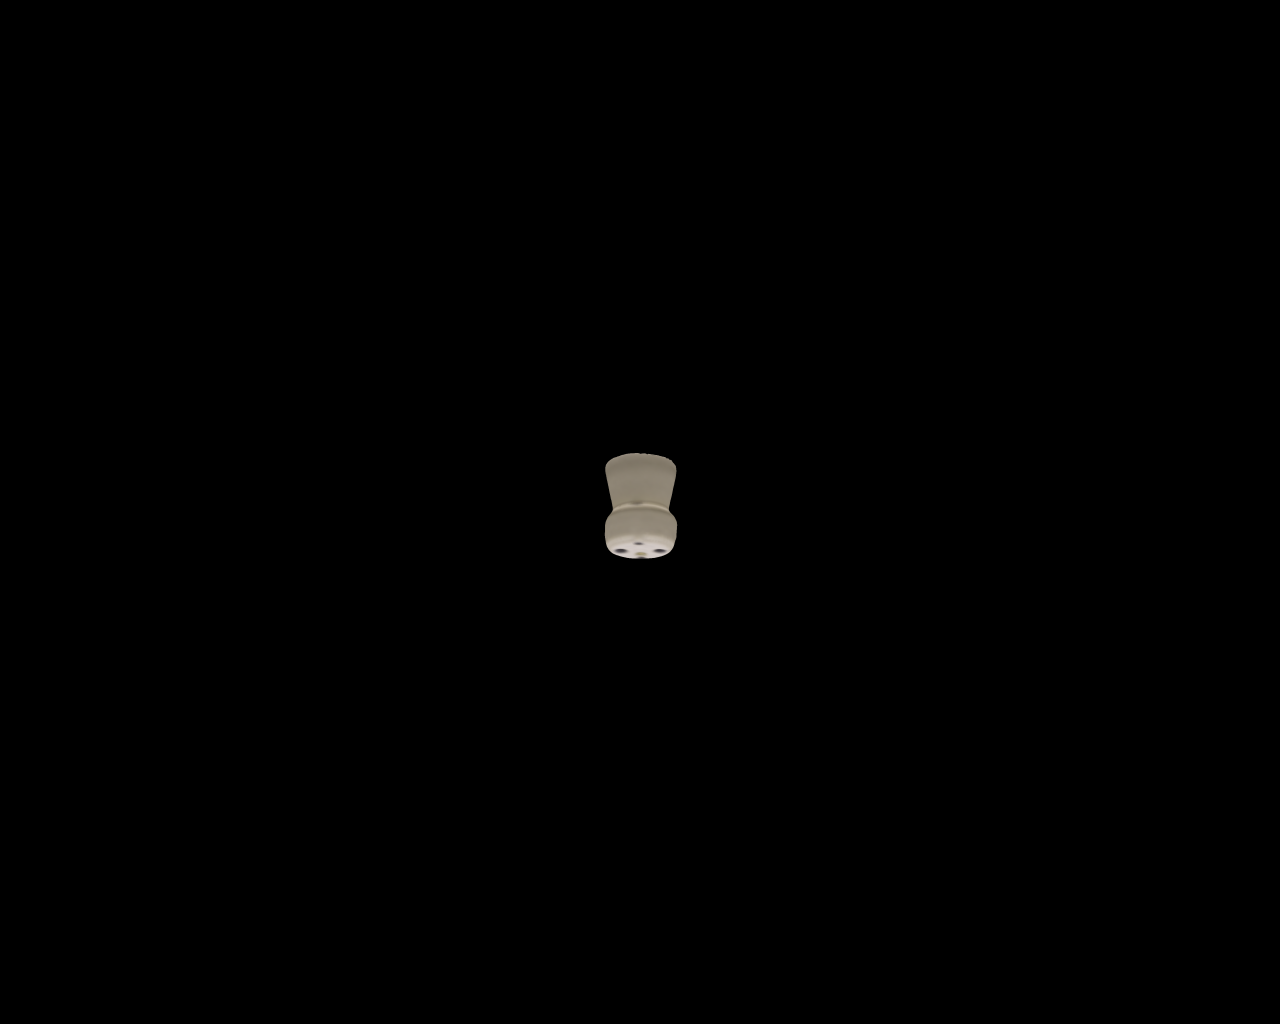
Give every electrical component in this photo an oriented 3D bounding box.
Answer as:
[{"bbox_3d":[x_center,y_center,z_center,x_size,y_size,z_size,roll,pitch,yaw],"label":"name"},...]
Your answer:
[{"bbox_3d":[0.001,-0.003,0.650,0.045,0.055,0.044,0,-19,0],"label":"electrical component"}]
